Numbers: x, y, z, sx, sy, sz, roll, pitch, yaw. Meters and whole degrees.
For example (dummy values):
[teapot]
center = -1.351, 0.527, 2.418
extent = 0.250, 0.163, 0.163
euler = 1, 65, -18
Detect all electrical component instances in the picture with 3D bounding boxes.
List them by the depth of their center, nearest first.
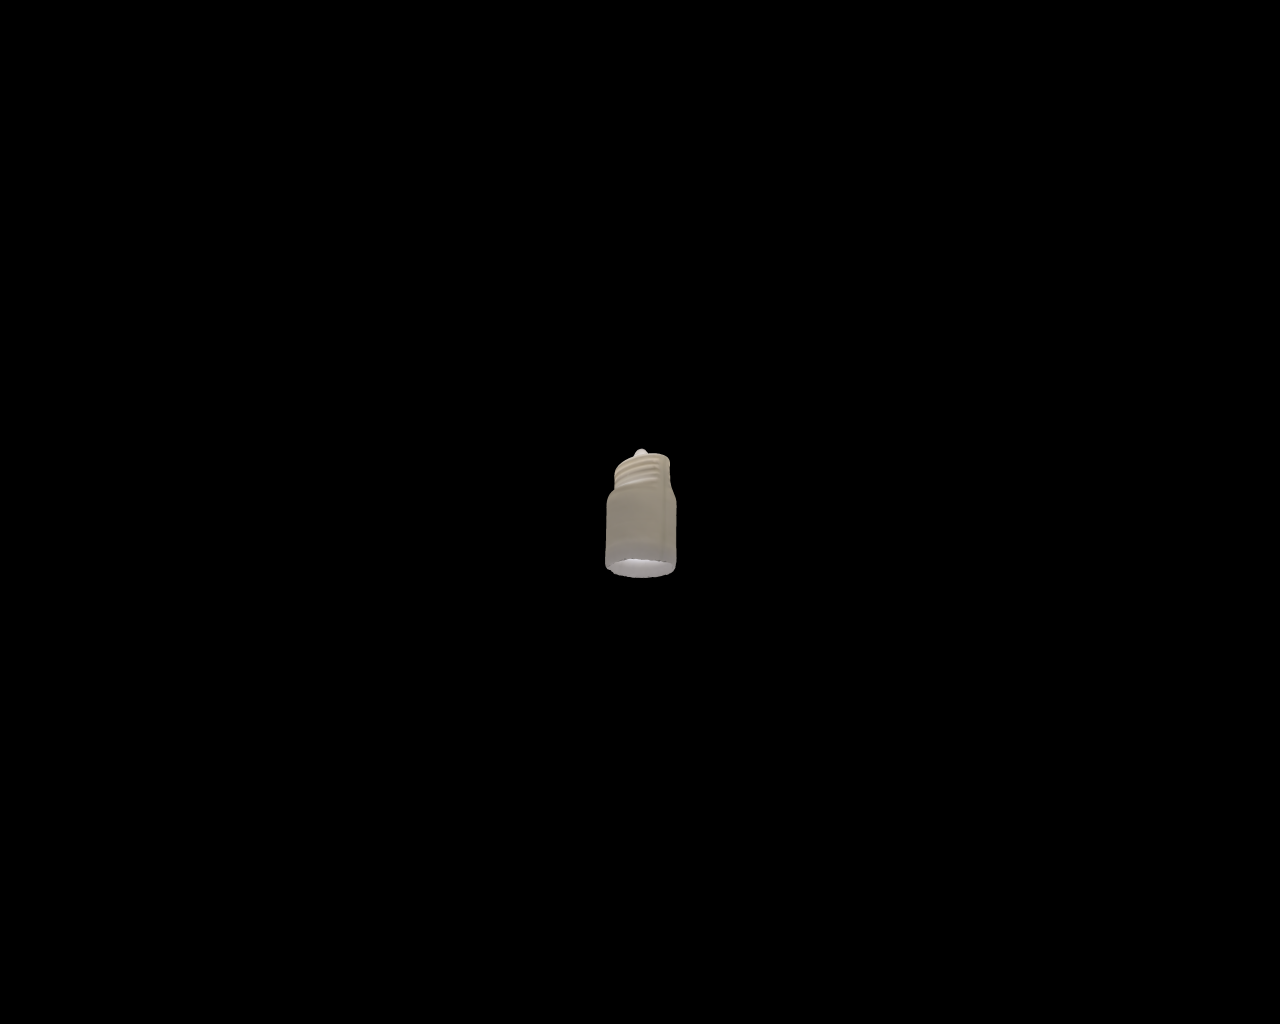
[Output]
[electrical component]
center = 0.001, -0.003, 0.650
extent = 0.043, 0.081, 0.043
euler = 0, -21, 0
